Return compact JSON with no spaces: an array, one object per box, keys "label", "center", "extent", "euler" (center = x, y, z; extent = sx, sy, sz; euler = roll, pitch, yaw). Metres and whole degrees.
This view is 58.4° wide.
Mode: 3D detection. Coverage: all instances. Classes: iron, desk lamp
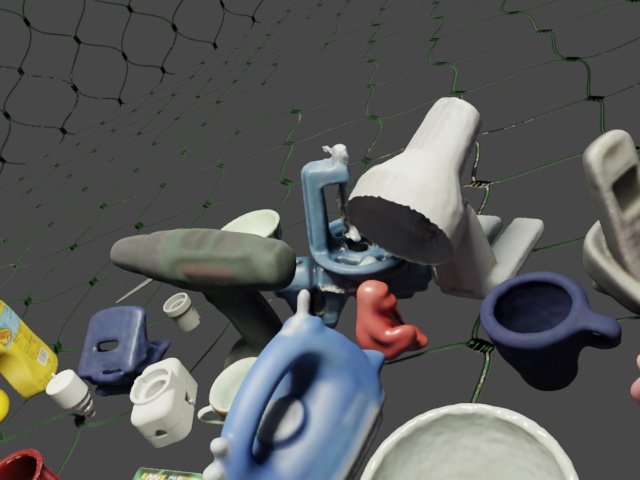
[{"label":"iron","center":[-0.039,0.175,0.532],"extent":[0.118,0.142,0.259],"euler":[-2,39,36]},{"label":"desk lamp","center":[0.142,-0.033,0.638],"extent":[0.117,0.214,0.203],"euler":[8,45,44]}]

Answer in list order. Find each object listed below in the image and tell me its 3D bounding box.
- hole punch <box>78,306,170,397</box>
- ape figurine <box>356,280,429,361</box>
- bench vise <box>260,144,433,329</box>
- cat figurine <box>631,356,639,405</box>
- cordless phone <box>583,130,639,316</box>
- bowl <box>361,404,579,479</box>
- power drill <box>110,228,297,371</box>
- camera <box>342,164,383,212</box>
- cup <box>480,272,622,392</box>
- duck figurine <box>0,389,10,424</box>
[{"label":"hole punch","center":[-0.281,0.155,0.800],"extent":[0.108,0.091,0.101],"euler":[-12,34,24]},{"label":"ape figurine","center":[0.070,0.084,0.636],"extent":[0.076,0.092,0.078],"euler":[-19,31,14]},{"label":"bench vise","center":[0.009,0.008,0.672],"extent":[0.207,0.220,0.121],"euler":[-28,30,-1]},{"label":"cat figurine","center":[0.300,0.086,0.429],"extent":[0.127,0.118,0.067],"euler":[-21,31,10]},{"label":"cordless phone","center":[0.311,-0.035,0.538],"extent":[0.148,0.185,0.093],"euler":[-39,32,-20]},{"label":"bowl","center":[0.112,0.211,0.426],"extent":[0.167,0.075,0.167],"euler":[-19,31,13]},{"label":"power drill","center":[-0.116,0.072,0.683],"extent":[0.228,0.209,0.076],"euler":[-9,35,28]},{"label":"camera","center":[0.118,-0.067,0.821],"extent":[0.142,0.101,0.137],"euler":[1,40,38]},{"label":"cup","center":[0.211,0.092,0.511],"extent":[0.117,0.095,0.092],"euler":[8,45,45]},{"label":"duck figurine","center":[-0.531,0.241,0.867],"extent":[0.104,0.086,0.078],"euler":[9,46,45]}]
